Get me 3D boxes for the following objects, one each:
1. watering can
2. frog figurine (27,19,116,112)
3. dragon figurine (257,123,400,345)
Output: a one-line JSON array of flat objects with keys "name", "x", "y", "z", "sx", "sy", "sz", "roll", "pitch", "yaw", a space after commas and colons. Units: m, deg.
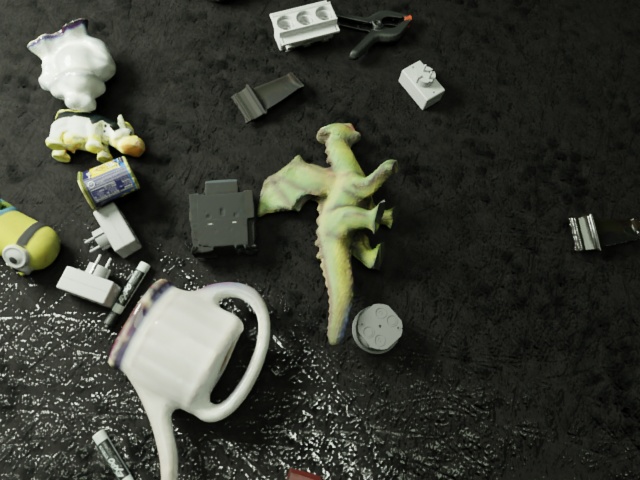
[{"name": "watering can", "x": -0.221, "y": 0.208, "z": 0.785, "sx": 0.225, "sy": 0.102, "sz": 0.353, "roll": 26, "pitch": 70, "yaw": 6}, {"name": "frog figurine", "x": -0.442, "y": -0.303, "z": 0.951, "sx": 0.139, "sy": 0.121, "sz": 0.160, "roll": -26, "pitch": 85, "yaw": -28}, {"name": "dragon figurine", "x": 0.003, "y": -0.046, "z": 0.914, "sx": 0.244, "sy": 0.120, "sz": 0.417, "roll": 17, "pitch": 68, "yaw": 20}]
